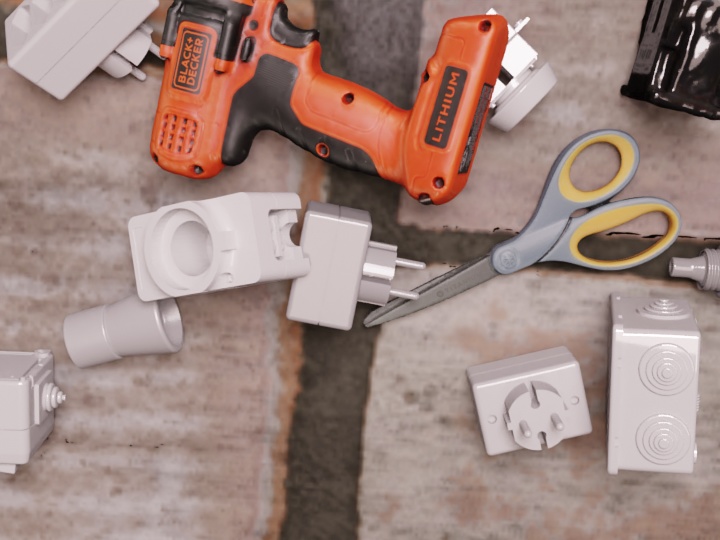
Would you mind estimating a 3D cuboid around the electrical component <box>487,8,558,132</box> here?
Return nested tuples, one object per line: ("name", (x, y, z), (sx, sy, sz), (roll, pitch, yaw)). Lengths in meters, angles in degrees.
("electrical component", (0.080, -0.114, 0.621), (0.055, 0.048, 0.066), (44, 98, -1))

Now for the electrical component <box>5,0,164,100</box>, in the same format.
("electrical component", (-0.144, -0.135, 0.610), (0.083, 0.047, 0.076), (-39, 135, 19))

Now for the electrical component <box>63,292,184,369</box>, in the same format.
("electrical component", (-0.145, 0.036, 0.652), (0.065, 0.044, 0.044), (-15, 102, 7))

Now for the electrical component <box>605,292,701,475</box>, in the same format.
("electrical component", (0.171, 0.065, 0.634), (0.048, 0.100, 0.099), (2, 102, 12))

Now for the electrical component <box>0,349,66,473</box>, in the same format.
("electrical component", (-0.226, 0.084, 0.649), (0.096, 0.061, 0.061), (2, 102, -1))

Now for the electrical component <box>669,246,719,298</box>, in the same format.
("electrical component", (0.220, 0.000, 0.652), (0.061, 0.035, 0.035), (5, 102, 1))

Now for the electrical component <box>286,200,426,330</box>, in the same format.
("electrical component", (0.000, 0.000, 0.642), (0.077, 0.047, 0.065), (11, 101, -3))

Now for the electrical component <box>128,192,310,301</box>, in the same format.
("electrical component", (-0.083, -0.013, 0.611), (0.089, 0.056, 0.050), (-10, 88, 32))

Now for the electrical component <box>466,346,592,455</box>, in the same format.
("electrical component", (0.104, 0.084, 0.646), (0.066, 0.076, 0.047), (-13, 101, 2))
